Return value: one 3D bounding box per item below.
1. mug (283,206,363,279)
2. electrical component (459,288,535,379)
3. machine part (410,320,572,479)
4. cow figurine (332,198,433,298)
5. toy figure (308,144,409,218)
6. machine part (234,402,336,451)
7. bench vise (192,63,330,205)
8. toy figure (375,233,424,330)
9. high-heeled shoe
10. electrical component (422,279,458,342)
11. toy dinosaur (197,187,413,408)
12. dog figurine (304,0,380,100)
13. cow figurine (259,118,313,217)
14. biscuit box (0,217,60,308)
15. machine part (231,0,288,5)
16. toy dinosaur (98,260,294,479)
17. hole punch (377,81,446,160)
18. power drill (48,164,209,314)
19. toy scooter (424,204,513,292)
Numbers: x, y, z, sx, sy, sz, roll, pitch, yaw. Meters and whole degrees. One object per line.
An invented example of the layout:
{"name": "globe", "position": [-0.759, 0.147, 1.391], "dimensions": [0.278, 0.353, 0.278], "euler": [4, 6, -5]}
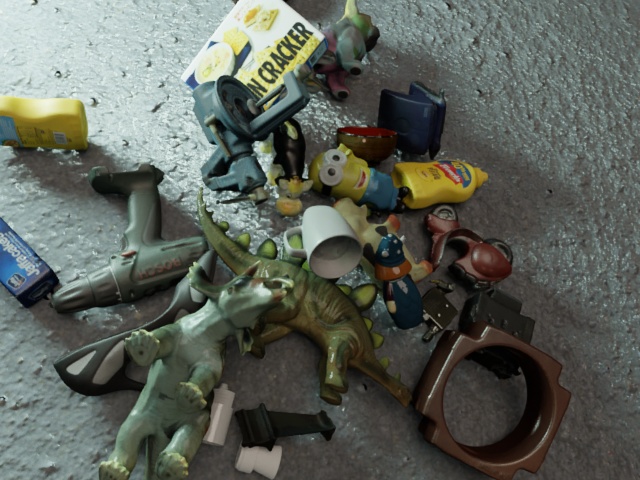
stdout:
{"name": "mug", "position": [-0.002, -0.002, 0.808], "dimensions": [0.110, 0.080, 0.107], "euler": [-7, 36, -11]}
{"name": "electrical component", "position": [0.301, 0.153, 0.925], "dimensions": [0.115, 0.058, 0.134], "euler": [28, 62, -6]}
{"name": "machine part", "position": [0.257, 0.242, 0.823], "dimensions": [0.201, 0.087, 0.201], "euler": [29, 83, -4]}
{"name": "cow figurine", "position": [0.084, 0.014, 0.910], "dimensions": [0.127, 0.085, 0.195], "euler": [-32, 83, -28]}
{"name": "toy figure", "position": [0.065, -0.095, 0.954], "dimensions": [0.180, 0.089, 0.082], "euler": [22, 50, -17]}
{"name": "machine part", "position": [-0.048, 0.263, 0.759], "dimensions": [0.139, 0.084, 0.039], "euler": [7, 103, -21]}
{"name": "bench vise", "position": [-0.101, -0.180, 0.847], "dimensions": [0.129, 0.241, 0.223], "euler": [6, 58, -58]}
{"name": "toy figure", "position": [0.118, 0.063, 0.832], "dimensions": [0.154, 0.058, 0.064], "euler": [71, 23, -13]}
{"name": "high-heeled shoe", "position": [-0.251, 0.103, 0.751], "dimensions": [0.145, 0.086, 0.248], "euler": [28, 75, -18]}
{"name": "electrical component", "position": [0.194, 0.114, 0.916], "dimensions": [0.102, 0.045, 0.078], "euler": [-34, 78, -27]}
{"name": "toy dinosaur", "position": [-0.039, 0.091, 0.829], "dimensions": [0.471, 0.105, 0.198], "euler": [37, 53, 3]}
{"name": "dog figurine", "position": [0.024, -0.395, 1.067], "dimensions": [0.192, 0.108, 0.219], "euler": [12, 59, -9]}
{"name": "cow figurine", "position": [-0.051, -0.128, 0.923], "dimensions": [0.068, 0.098, 0.167], "euler": [-3, 67, -25]}
{"name": "biscuit box", "position": [-0.461, 0.003, 0.755], "dimensions": [0.203, 0.062, 0.059], "euler": [42, 63, 5]}
{"name": "machine part", "position": [-0.137, -0.549, 1.112], "dimensions": [0.179, 0.056, 0.179], "euler": [7, 64, -15]}
{"name": "toy dinosaur", "position": [-0.174, 0.189, 0.686], "dimensions": [0.131, 0.404, 0.192], "euler": [29, 20, 5]}
{"name": "hole punch", "position": [0.171, -0.226, 1.013], "dimensions": [0.092, 0.142, 0.116], "euler": [-16, 41, -24]}
{"name": "power drill", "position": [-0.292, -0.008, 0.804], "dimensions": [0.232, 0.086, 0.207], "euler": [-10, 66, -23]}
{"name": "toy scooter", "position": [0.248, 0.031, 0.956], "dimensions": [0.184, 0.075, 0.135], "euler": [38, 62, 5]}
